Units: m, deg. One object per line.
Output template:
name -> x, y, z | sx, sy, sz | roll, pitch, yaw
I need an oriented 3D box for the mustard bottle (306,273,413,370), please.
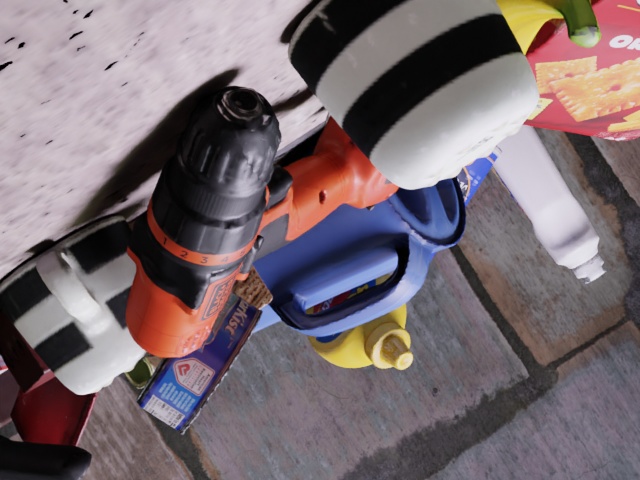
mustard bottle -> 0.025, 0.062, 0.982 | 0.096, 0.058, 0.192 | -49, -138, 0

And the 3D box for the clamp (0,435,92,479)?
clamp -> -0.234, 0.162, 0.778 | 0.165, 0.210, 0.036 | 95, 21, -54

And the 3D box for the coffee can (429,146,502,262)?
coffee can -> 0.090, -0.051, 1.004 | 0.140, 0.103, 0.103 | -58, 177, 5

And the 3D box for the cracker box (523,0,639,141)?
cracker box -> 0.202, -0.136, 0.664 | 0.164, 0.072, 0.214 | 5, 161, -26

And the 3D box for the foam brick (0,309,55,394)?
foam brick -> -0.183, 0.062, 0.712 | 0.051, 0.053, 0.078 | -32, 178, -30

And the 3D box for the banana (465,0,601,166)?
banana -> 0.085, -0.091, 0.498 | 0.037, 0.069, 0.198 | 10, 169, -3

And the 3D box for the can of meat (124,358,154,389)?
can of meat -> -0.165, 0.085, 1.057 | 0.083, 0.102, 0.058 | -30, 177, -39

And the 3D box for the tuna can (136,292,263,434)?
tuna can -> -0.071, 0.068, 0.622 | 0.086, 0.033, 0.086 | -56, -176, 6

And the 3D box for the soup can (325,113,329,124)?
soup can -> 0.057, -0.084, 0.742 | 0.069, 0.068, 0.102 | -34, 178, 38

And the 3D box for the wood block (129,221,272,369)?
wood block -> -0.095, 0.029, 0.770 | 0.090, 0.091, 0.206 | -32, 179, -5

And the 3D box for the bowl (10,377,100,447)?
bowl -> -0.202, 0.105, 0.843 | 0.162, 0.055, 0.162 | -160, -90, -78

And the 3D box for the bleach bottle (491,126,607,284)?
bleach bottle -> 0.210, -0.067, 1.075 | 0.068, 0.251, 0.102 | -33, 179, 8

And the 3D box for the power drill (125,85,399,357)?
power drill -> -0.016, -0.036, 0.546 | 0.187, 0.057, 0.185 | -35, 164, -37

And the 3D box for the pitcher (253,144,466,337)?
pitcher -> -0.006, 0.001, 0.910 | 0.243, 0.145, 0.149 | -30, -175, 32

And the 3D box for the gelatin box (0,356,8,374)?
gelatin box -> -0.255, 0.096, 0.726 | 0.073, 0.030, 0.089 | -33, -178, -9
